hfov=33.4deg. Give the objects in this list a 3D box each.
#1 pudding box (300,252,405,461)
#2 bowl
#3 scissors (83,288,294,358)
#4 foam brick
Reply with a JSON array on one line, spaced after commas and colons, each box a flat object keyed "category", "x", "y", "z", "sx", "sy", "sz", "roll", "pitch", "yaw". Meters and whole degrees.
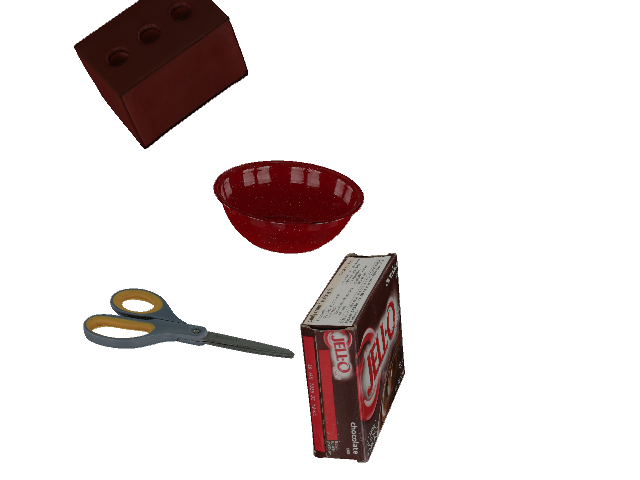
[{"category": "pudding box", "x": 0.023, "y": 0.069, "z": 0.662, "sx": 0.039, "sy": 0.090, "sz": 0.113, "roll": 1, "pitch": 22, "yaw": 14}, {"category": "bowl", "x": -0.036, "y": -0.031, "z": 1.150, "sx": 0.162, "sy": 0.055, "sz": 0.162, "roll": 5, "pitch": 27, "yaw": -3}, {"category": "scissors", "x": -0.126, "y": 0.080, "z": 1.038, "sx": 0.201, "sy": 0.016, "sz": 0.096, "roll": 2, "pitch": 32, "yaw": -3}, {"category": "foam brick", "x": -0.091, "y": -0.103, "z": 0.613, "sx": 0.078, "sy": 0.053, "sz": 0.051, "roll": -38, "pitch": -28, "yaw": -10}]
